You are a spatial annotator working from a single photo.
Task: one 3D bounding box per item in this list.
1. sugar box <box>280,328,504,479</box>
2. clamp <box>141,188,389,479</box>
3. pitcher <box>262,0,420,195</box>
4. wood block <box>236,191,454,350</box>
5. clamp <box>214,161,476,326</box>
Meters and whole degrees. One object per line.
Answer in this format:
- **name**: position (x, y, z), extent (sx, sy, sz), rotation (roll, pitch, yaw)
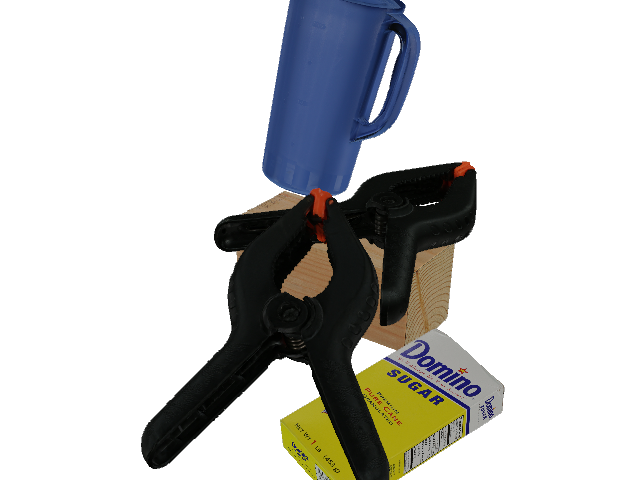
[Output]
- **sugar box**: position (0.063, 0.151, 0.922), extent (0.176, 0.048, 0.093), rotation (-30, 48, -22)
- **clamp**: position (-0.005, 0.052, 0.541), extent (0.120, 0.171, 0.039), rotation (17, -28, 10)
- **pitcher**: position (0.015, -0.175, 1.244), extent (0.145, 0.243, 0.149), rotation (9, 23, -12)
- **wood block**: position (0.022, 0.028, 1.090), extent (0.206, 0.091, 0.090), rotation (19, 31, 29)
- **clamp**: position (0.038, -0.014, 0.775), extent (0.165, 0.036, 0.209), rotation (20, 34, 30)
